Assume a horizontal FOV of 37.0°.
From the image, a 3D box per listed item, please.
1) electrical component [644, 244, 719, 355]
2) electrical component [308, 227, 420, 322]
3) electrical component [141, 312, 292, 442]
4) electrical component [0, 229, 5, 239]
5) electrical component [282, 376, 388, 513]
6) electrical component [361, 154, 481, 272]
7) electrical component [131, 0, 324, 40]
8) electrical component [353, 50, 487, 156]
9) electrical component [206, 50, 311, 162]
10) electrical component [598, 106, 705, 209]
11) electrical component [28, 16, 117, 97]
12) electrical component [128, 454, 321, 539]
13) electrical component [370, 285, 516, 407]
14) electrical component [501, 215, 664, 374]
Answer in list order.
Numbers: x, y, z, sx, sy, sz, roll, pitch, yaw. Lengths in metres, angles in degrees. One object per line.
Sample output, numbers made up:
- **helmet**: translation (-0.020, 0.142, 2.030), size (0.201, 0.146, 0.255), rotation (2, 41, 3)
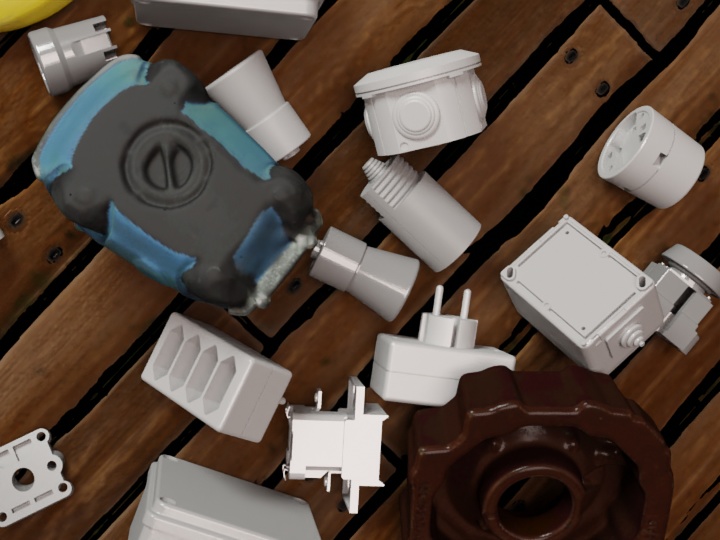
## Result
- **electrical component**: translation (0.213, 0.016, 0.726), size (0.066, 0.048, 0.055), rotation (38, 94, -10)
- **electrical component**: translation (0.000, 0.000, 0.690), size (0.065, 0.044, 0.044), rotation (26, 89, -6)
- **electrical component**: translation (-0.077, 0.070, 0.669), size (0.076, 0.083, 0.047), rotation (27, 88, -48)
- **electrical component**: translation (-0.242, -0.031, 0.647), size (0.040, 0.040, 0.046), rotation (-32, 104, -7)
- **electrical component**: translation (-0.017, 0.111, 0.693), size (0.064, 0.042, 0.081), rotation (3, 93, -7)
- **electrical component**: translation (0.034, -0.041, 0.692), size (0.081, 0.043, 0.043), rotation (42, 86, -9)
- **electrical component**: translation (-0.080, -0.178, 0.646), size (0.113, 0.078, 0.057), rotation (3, 90, -10)
- **electrical component**: translation (0.040, -0.105, 0.671), size (0.080, 0.080, 0.051), rotation (-16, 101, -9)
- **electrical component**: translation (-0.061, -0.098, 0.673), size (0.044, 0.044, 0.065), rotation (-37, 103, -6)
- **electrical component**: translation (0.194, -0.073, 0.713), size (0.047, 0.055, 0.055), rotation (30, 88, -14)
- **electrical component**: translation (-0.173, -0.131, 0.653), size (0.046, 0.040, 0.040), rotation (-21, 97, -14)
- **electrical component**: translation (-0.083, 0.165, 0.651), size (0.109, 0.109, 0.056), rotation (21, 92, -10)
- **electrical component**: translation (0.056, 0.048, 0.699), size (0.083, 0.047, 0.075), rotation (8, 92, -10)
- **electrical component**: translation (0.148, 0.024, 0.688), size (0.062, 0.096, 0.061), rotation (-41, 142, -5)
